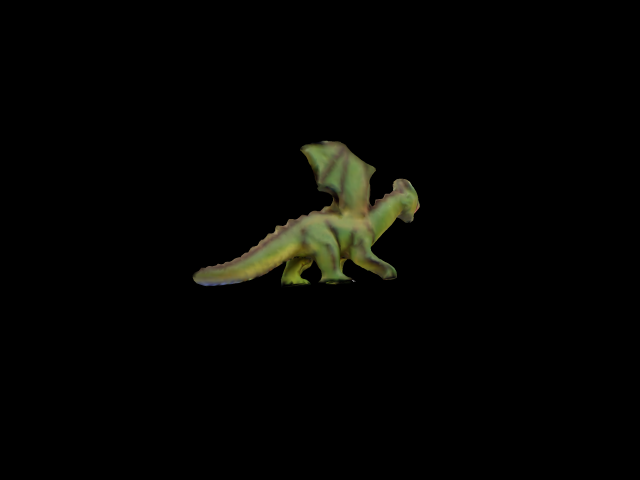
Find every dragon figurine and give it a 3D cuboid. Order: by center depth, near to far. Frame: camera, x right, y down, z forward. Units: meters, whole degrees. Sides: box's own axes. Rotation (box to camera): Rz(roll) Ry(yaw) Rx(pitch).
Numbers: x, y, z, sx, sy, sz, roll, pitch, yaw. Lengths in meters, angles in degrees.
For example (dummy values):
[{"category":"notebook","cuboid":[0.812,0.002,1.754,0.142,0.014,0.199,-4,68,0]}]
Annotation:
[{"category":"dragon figurine","cuboid":[0.003,-0.043,0.850,0.410,0.244,0.121,2,-6,-26]}]
